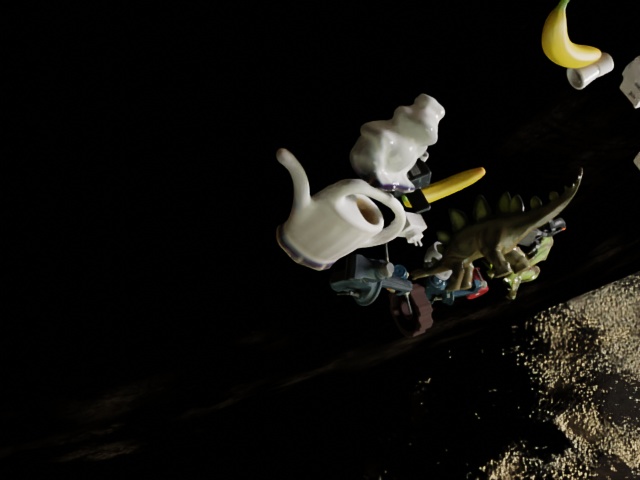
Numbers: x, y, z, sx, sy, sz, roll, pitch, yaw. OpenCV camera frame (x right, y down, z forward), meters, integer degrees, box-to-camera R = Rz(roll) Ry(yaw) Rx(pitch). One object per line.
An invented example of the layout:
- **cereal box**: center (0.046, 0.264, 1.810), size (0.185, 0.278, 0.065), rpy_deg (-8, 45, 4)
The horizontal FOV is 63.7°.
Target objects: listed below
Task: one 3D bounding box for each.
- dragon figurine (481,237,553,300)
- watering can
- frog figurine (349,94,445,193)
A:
- **dragon figurine**: center (0.665, 0.048, 1.697), size (0.244, 0.124, 0.401), rpy_deg (-37, 142, -9)
- **watering can**: center (0.003, -0.048, 0.947), size (0.345, 0.106, 0.221), rpy_deg (23, 133, -38)
- **frog figurine**: center (0.123, -0.164, 0.833), size (0.137, 0.124, 0.158), rpy_deg (9, 105, -34)
